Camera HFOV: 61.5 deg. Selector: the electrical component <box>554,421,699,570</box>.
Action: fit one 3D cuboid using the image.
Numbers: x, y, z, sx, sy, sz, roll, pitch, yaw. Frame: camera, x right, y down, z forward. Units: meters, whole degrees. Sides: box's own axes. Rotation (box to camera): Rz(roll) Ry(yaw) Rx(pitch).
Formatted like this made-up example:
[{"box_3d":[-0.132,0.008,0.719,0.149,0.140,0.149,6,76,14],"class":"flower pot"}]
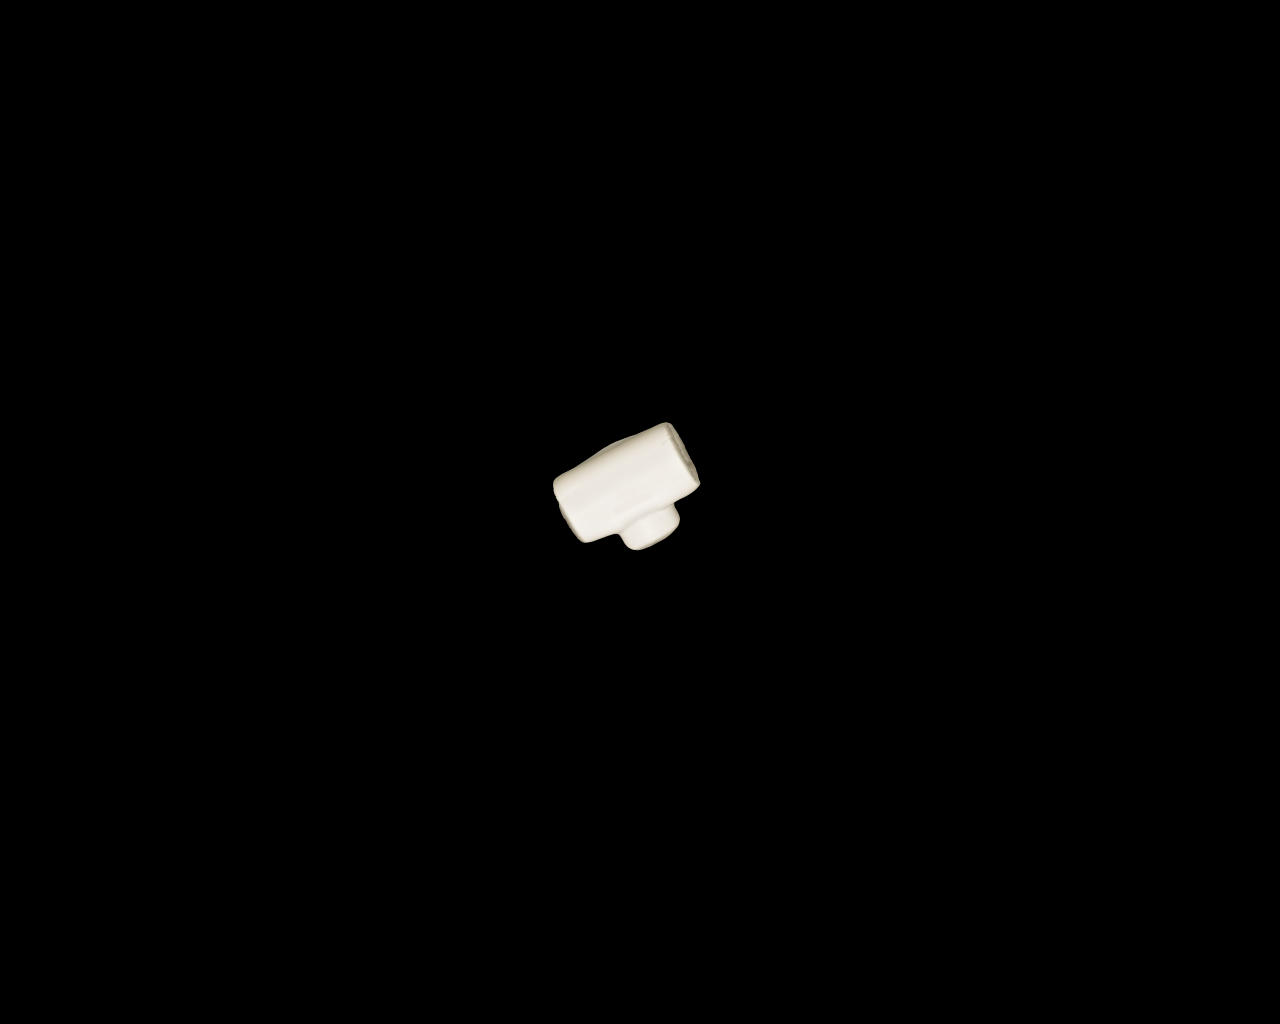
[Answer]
[{"box_3d":[0.001,-0.003,0.650,0.077,0.079,0.043,-27,14,7],"class":"electrical component"}]
